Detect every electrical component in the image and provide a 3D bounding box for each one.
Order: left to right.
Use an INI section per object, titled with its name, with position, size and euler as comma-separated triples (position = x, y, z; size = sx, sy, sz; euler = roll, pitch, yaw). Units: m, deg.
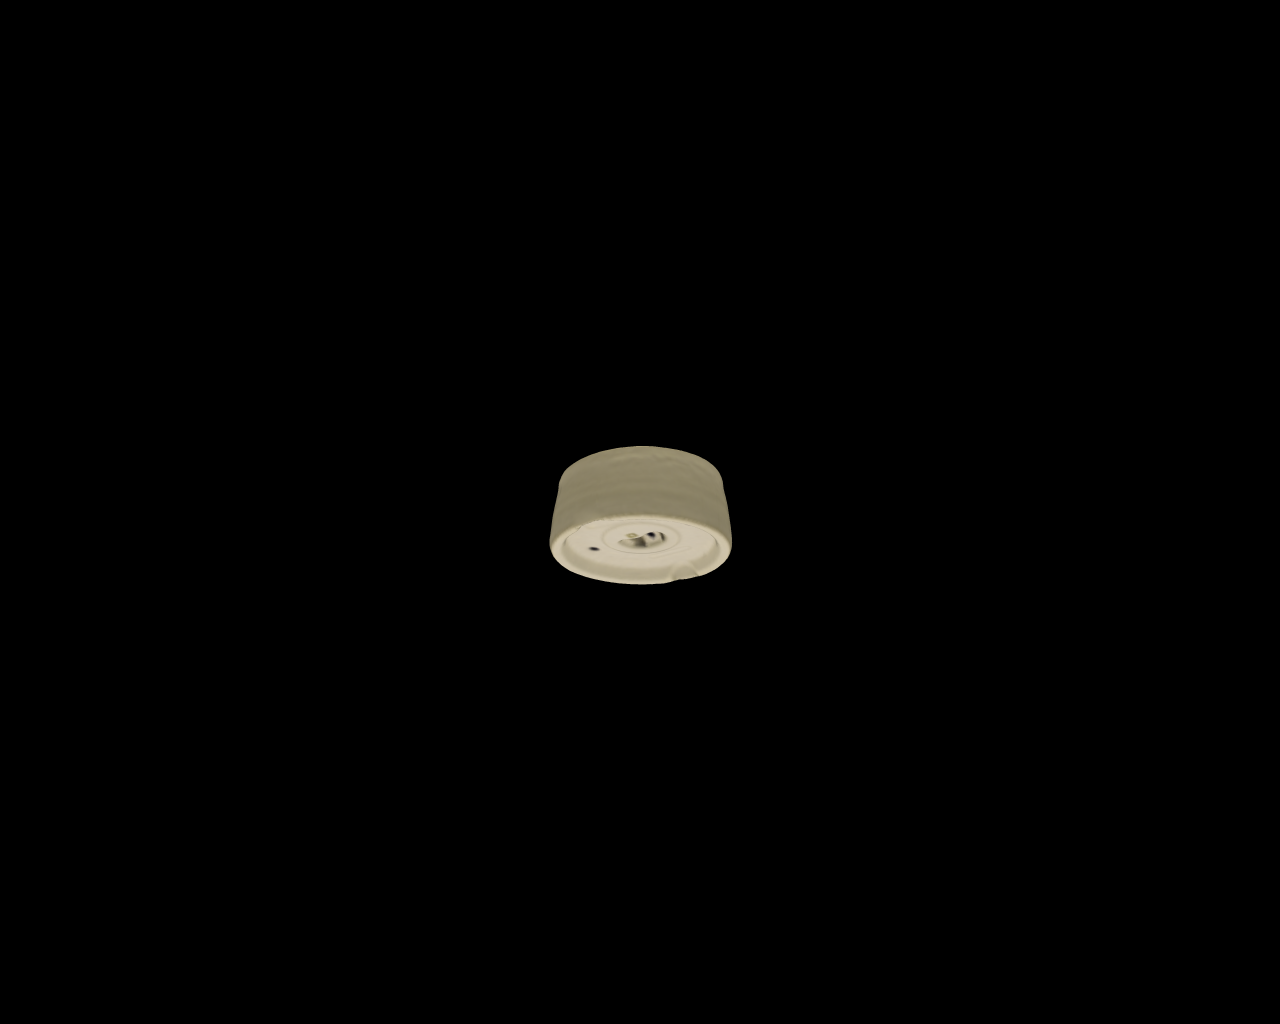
[electrical component]
position = 0.001, -0.003, 0.650
size = 0.108, 0.060, 0.108
euler = 0, -25, 0
